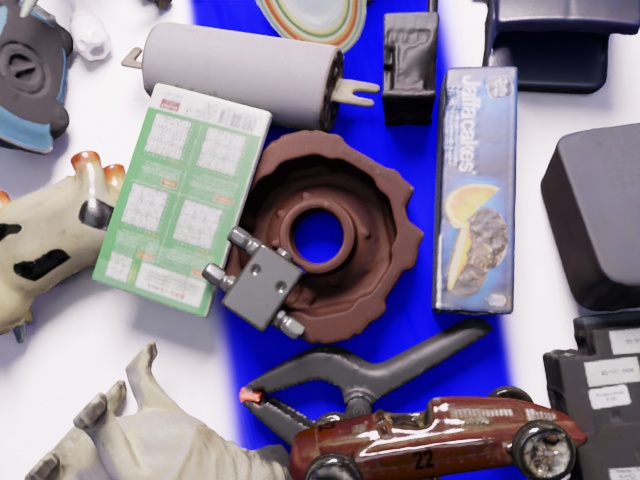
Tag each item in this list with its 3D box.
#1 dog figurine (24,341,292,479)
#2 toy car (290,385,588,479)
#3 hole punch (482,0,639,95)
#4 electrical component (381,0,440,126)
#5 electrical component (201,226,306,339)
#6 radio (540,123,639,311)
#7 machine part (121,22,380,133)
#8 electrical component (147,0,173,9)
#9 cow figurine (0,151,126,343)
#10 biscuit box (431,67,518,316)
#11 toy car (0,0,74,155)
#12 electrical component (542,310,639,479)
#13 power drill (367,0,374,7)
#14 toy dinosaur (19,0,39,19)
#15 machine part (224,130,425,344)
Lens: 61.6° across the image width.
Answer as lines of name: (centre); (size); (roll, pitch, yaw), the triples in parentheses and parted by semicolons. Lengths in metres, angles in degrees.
dog figurine: (-0.124, 0.206, 0.441); (0.190, 0.121, 0.172); (43, 124, -4)
toy car: (0.077, 0.139, 0.379); (0.202, 0.089, 0.053); (-11, 89, 5)
hole punch: (0.197, -0.195, 0.448); (0.142, 0.092, 0.115); (4, 79, 13)
electrical component: (0.079, -0.166, 0.468); (0.048, 0.075, 0.119); (1, 86, 9)
electrical component: (-0.044, 0.035, 0.426); (0.094, 0.021, 0.063); (35, 88, 2)
radio: (0.299, -0.023, 0.398); (0.230, 0.073, 0.131); (-7, 65, 9)
machine part: (-0.068, -0.147, 0.487); (0.243, 0.079, 0.079); (12, 84, 10)
electrical component: (-0.175, -0.280, 0.540); (0.078, 0.045, 0.102); (-32, 78, 5)
cow figurine: (-0.260, 0.014, 0.493); (0.195, 0.085, 0.127); (-24, 77, 0)
biscuit box: (0.127, -0.039, 0.447); (0.059, 0.062, 0.202); (2, 82, 9)
toy car: (-0.312, -0.158, 0.517); (0.103, 0.109, 0.161); (-10, 71, 25)
electrical component: (0.239, 0.122, 0.408); (0.115, 0.058, 0.134); (-5, 80, 6)
power drill: (-0.002, -0.320, 0.508); (0.232, 0.086, 0.207); (-35, 71, 2)
toy dinosaur: (-0.219, -0.405, 0.508); (0.192, 0.131, 0.404); (31, 83, 33)
machine part: (-0.001, -0.001, 0.466); (0.179, 0.056, 0.179); (-1, 83, 9)
